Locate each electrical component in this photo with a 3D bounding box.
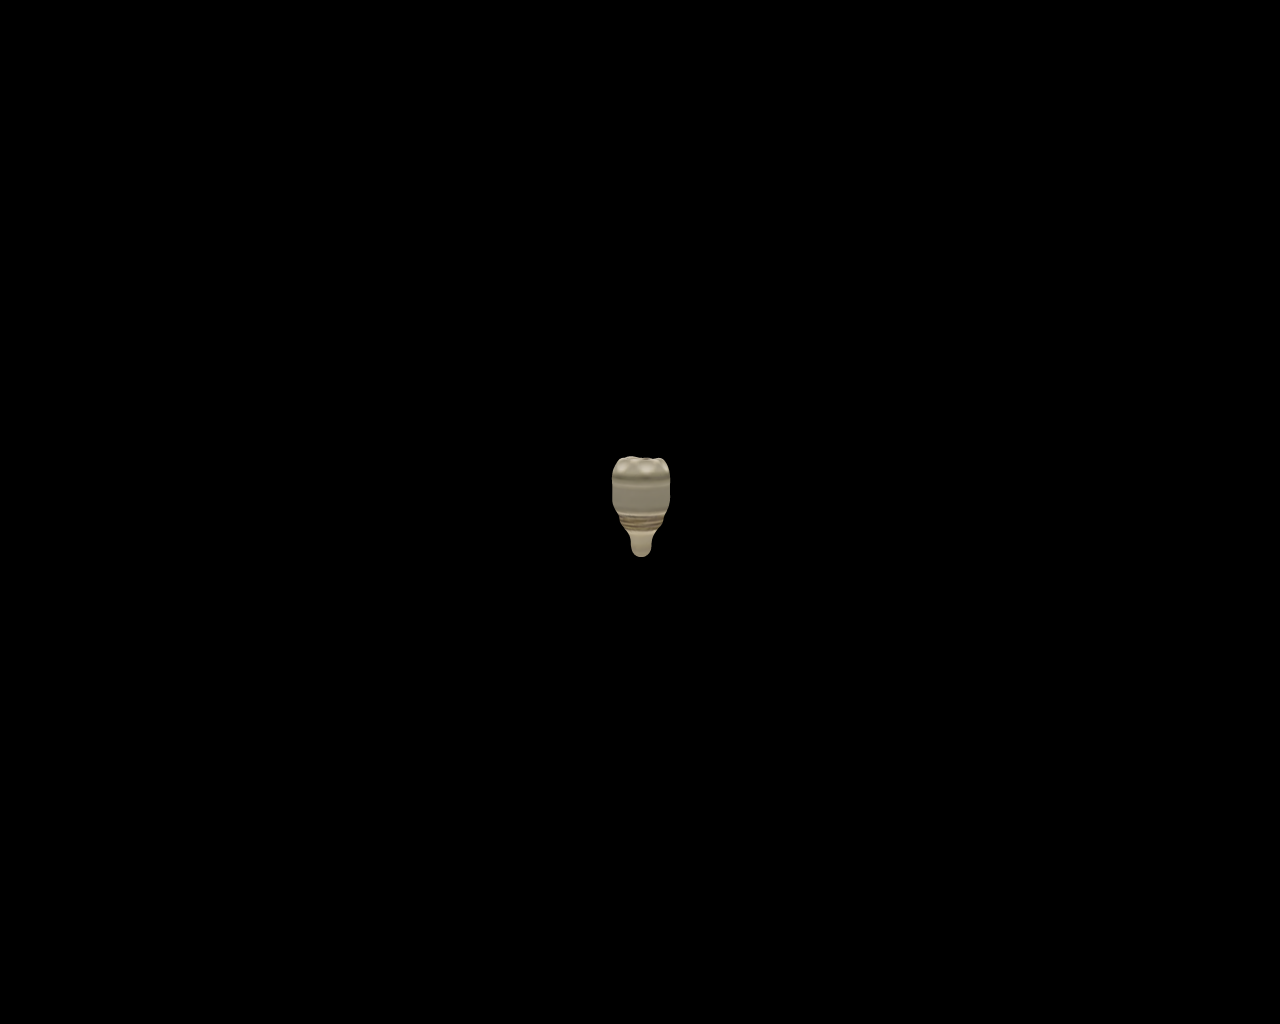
[{"bbox_3d":[0.001,-0.003,0.650,0.035,0.061,0.035,0,8,0],"label":"electrical component"}]
